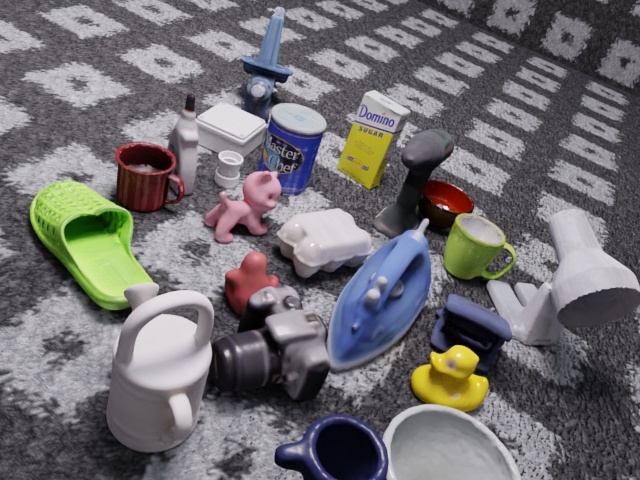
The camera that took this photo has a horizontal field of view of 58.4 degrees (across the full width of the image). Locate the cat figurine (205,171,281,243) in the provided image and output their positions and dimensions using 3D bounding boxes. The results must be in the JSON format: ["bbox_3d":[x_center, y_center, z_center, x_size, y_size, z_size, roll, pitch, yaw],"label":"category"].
[{"bbox_3d":[-0.115,-0.067,0.929,0.128,0.118,0.067,-16,49,-39],"label":"cat figurine"}]

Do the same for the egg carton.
[{"bbox_3d":[0.009,0.003,0.937,0.151,0.069,0.107,-12,46,-36],"label":"egg carton"}]

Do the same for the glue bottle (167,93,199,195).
[{"bbox_3d":[-0.225,-0.164,0.956,0.037,0.173,0.078,-8,44,-33],"label":"glue bottle"}]

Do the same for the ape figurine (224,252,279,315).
[{"bbox_3d":[-0.095,0.055,0.803,0.078,0.092,0.076,20,36,0],"label":"ape figurine"}]

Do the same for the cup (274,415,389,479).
[{"bbox_3d":[0.003,0.246,0.599,0.118,0.095,0.091,8,38,-16],"label":"cup"}]

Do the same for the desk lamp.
[{"bbox_3d":[0.375,0.072,0.899,0.118,0.213,0.203,7,38,-17],"label":"desk lamp"}]

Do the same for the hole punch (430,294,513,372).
[{"bbox_3d":[0.231,0.124,0.867,0.108,0.091,0.101,27,37,9],"label":"hole punch"}]

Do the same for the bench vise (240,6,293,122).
[{"bbox_3d":[-0.106,-0.382,1.255,0.122,0.220,0.207,3,39,-21],"label":"bench vise"}]

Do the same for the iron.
[{"bbox_3d":[0.094,0.070,0.830,0.118,0.141,0.259,29,37,13],"label":"iron"}]

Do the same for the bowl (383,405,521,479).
[{"bbox_3d":[0.136,0.274,0.642,0.167,0.075,0.167,13,37,-10],"label":"bowl"}]

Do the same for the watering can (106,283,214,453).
[{"bbox_3d":[-0.169,0.120,0.597,0.172,0.194,0.101,37,39,22],"label":"watering can"}]

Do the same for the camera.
[{"bbox_3d":[-0.070,0.126,0.715,0.137,0.101,0.142,-6,43,-31],"label":"camera"}]

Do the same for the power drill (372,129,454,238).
[{"bbox_3d":[0.171,-0.106,1.037,0.075,0.208,0.230,29,37,13],"label":"power drill"}]

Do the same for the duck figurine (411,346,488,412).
[{"bbox_3d":[0.185,0.181,0.776,0.104,0.086,0.077,15,36,-7],"label":"duck figurine"}]
